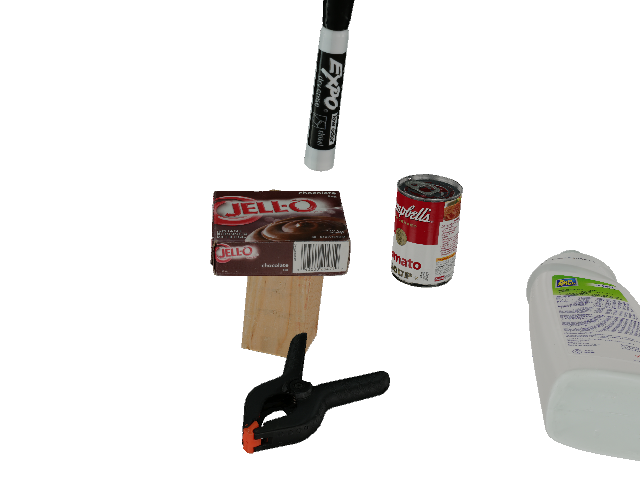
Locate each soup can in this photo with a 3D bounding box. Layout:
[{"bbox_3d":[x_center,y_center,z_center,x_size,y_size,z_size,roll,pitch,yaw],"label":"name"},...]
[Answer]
[{"bbox_3d":[0.110,-0.010,1.121,0.068,0.102,0.068,2,25,-1],"label":"soup can"}]

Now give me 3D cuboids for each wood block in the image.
[{"bbox_3d":[-0.047,0.046,1.461,0.090,0.206,0.090,11,22,10],"label":"wood block"}]

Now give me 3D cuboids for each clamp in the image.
[{"bbox_3d":[-0.026,0.152,1.078,0.171,0.039,0.120,-25,36,-38],"label":"clamp"}]

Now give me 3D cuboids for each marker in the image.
[{"bbox_3d":[0.005,-0.099,0.643,0.020,0.121,0.020,5,32,-3],"label":"marker"}]

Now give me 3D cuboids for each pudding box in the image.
[{"bbox_3d":[-0.035,-0.008,0.896,0.113,0.039,0.090,1,30,-6],"label":"pudding box"}]

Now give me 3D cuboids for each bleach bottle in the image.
[{"bbox_3d":[0.213,0.070,0.824,0.102,0.068,0.250,9,23,4],"label":"bleach bottle"}]
